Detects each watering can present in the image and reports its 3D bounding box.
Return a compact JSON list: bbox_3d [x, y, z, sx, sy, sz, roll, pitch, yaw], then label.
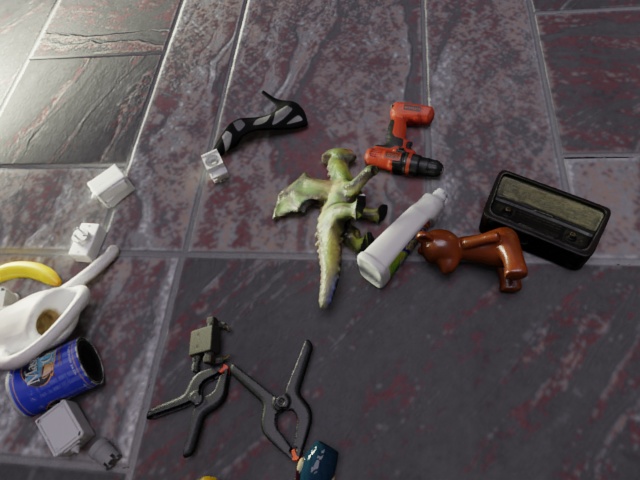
[{"bbox_3d":[-0.562,0.143,1.072,0.223,0.102,0.355,-19,28,18],"label":"watering can"}]

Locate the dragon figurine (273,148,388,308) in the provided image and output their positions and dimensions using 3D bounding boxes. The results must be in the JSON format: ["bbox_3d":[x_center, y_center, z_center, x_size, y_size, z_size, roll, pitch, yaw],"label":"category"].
[{"bbox_3d":[0.003,-0.057,1.141,0.243,0.120,0.418,10,58,33],"label":"dragon figurine"}]
